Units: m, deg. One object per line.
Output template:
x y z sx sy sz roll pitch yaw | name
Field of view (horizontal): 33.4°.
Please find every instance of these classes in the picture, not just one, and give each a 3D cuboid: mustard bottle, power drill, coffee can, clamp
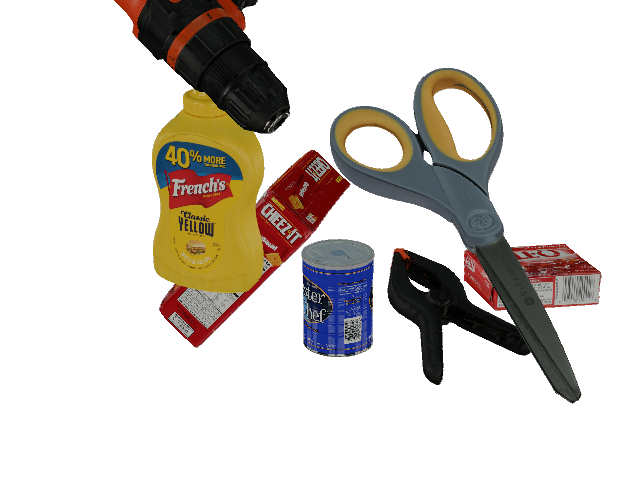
-0.096 -0.052 0.910 0.096 0.192 0.058 11 27 17 | mustard bottle
-0.042 -0.174 0.739 0.187 0.184 0.057 -36 -11 -34 | power drill
0.025 0.081 1.524 0.103 0.140 0.103 -1 21 0 | coffee can
0.129 0.069 1.062 0.120 0.039 0.171 -3 44 -24 | clamp

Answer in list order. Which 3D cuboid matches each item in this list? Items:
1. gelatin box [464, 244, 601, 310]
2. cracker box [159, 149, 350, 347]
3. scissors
0.166 0.027 0.845 0.089 0.030 0.073 -3 17 -9 | gelatin box
-0.076 0.006 1.232 0.214 0.072 0.164 -45 4 26 | cracker box
0.055 -0.008 0.498 0.096 0.201 0.016 -6 -40 4 | scissors
